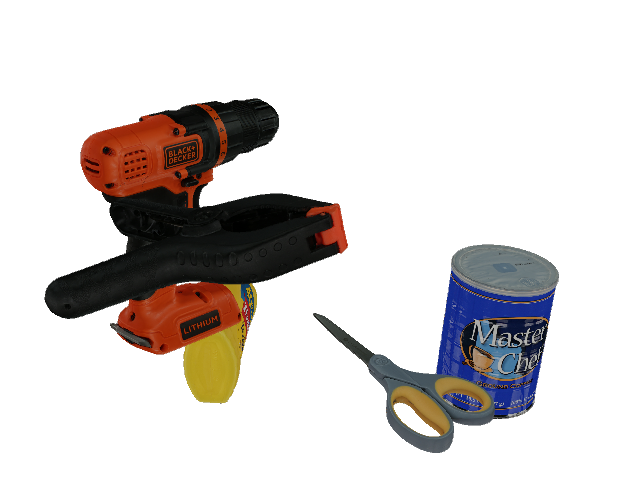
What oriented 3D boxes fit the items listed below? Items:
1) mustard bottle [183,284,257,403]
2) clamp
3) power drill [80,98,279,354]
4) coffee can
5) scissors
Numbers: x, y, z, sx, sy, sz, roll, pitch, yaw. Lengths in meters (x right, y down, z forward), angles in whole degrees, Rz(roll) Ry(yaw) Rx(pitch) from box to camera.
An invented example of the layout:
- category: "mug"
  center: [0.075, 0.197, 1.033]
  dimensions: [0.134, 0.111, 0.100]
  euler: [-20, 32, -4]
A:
- category: "mustard bottle"
  center: [-0.105, 0.088, 1.177]
  dimensions: [0.058, 0.096, 0.191]
  euler: [1, 27, 4]
- category: "clamp"
  center: [-0.073, 0.007, 0.620]
  dimensions: [0.172, 0.039, 0.120]
  euler: [-4, 34, 24]
- category: "power drill"
  center: [-0.104, -0.016, 0.856]
  dimensions: [0.184, 0.188, 0.057]
  euler: [-20, 28, -41]
- category: "coffee can"
  center: [0.171, 0.088, 1.047]
  dimensions: [0.103, 0.140, 0.103]
  euler: [4, 24, -2]
- category: "scissors"
  center: [0.071, 0.106, 0.884]
  dimensions: [0.096, 0.016, 0.202]
  euler: [-7, 30, -18]
